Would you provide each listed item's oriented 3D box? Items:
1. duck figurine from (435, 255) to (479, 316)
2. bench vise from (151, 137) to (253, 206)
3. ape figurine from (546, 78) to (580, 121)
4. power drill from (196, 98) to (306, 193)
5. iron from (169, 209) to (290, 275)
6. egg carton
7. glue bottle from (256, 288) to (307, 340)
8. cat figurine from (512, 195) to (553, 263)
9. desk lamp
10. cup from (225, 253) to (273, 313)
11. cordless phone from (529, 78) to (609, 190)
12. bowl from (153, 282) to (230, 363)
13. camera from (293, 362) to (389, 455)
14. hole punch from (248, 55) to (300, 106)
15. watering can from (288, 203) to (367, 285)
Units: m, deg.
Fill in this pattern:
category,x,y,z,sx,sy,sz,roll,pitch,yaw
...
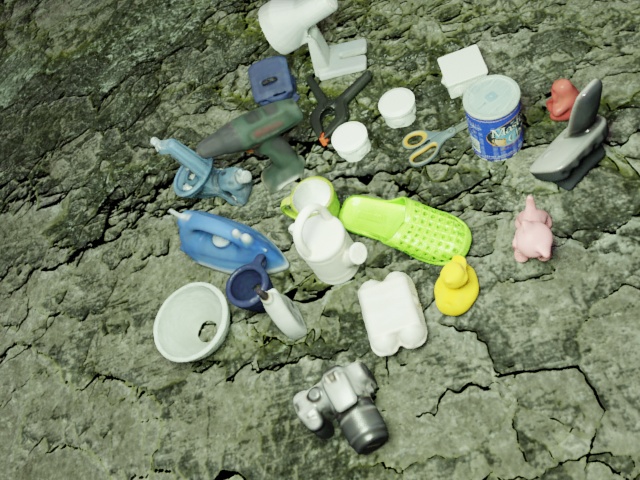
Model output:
category,x,y,z,sx,sy,sz,roll,pitch,yaw
duck figurine,0.236,0.076,1.009,0.077,0.086,0.105,13,68,28
bench vise,-0.256,-0.165,1.261,0.207,0.220,0.121,-12,59,16
ape figurine,0.469,-0.277,1.106,0.076,0.092,0.078,23,73,31
power drill,-0.124,-0.196,1.231,0.229,0.209,0.075,-34,55,2
iron,-0.194,-0.005,1.195,0.257,0.142,0.119,14,69,28
egg carton,0.131,0.132,1.031,0.107,0.070,0.150,-21,57,10
glue bottle,-0.077,0.125,1.057,0.037,0.174,0.078,-28,56,6
cat figurine,0.366,-0.015,0.988,0.067,0.118,0.128,-3,62,21
desk lamp,-0.013,-0.487,1.344,0.202,0.214,0.118,-9,60,18
cup,-0.123,0.094,1.140,0.091,0.095,0.118,10,67,27
cordless phone,0.441,-0.189,1.012,0.093,0.185,0.148,37,81,33
bowl,-0.246,0.175,1.157,0.167,0.075,0.167,-10,60,17
camera,0.041,0.291,0.961,0.143,0.101,0.136,-33,56,2
hole punch,-0.114,-0.383,1.402,0.108,0.091,0.101,-15,58,14
watering can,0.011,0.002,1.076,0.172,0.195,0.101,0,63,22
